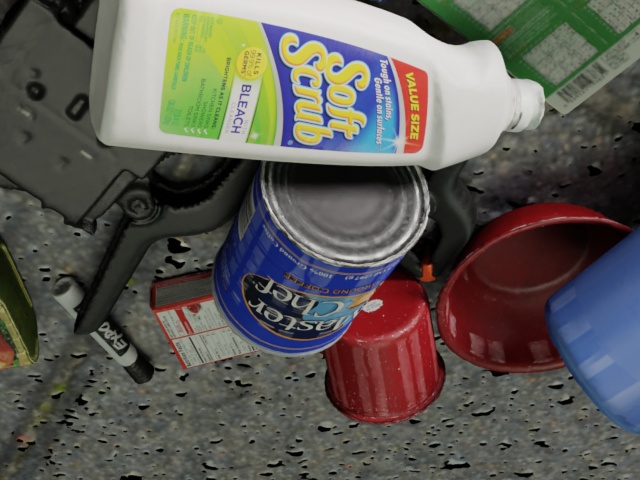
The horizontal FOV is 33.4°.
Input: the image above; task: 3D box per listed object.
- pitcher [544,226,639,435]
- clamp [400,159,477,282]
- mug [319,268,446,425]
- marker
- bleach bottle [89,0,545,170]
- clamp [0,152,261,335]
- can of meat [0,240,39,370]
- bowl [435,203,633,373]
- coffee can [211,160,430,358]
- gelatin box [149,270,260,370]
[{"bbox_3d":[0.273,0.020,0.671,0.243,0.145,0.149,-38,94,19],"label":"pitcher"},{"bbox_3d":[0.070,-0.038,0.705,0.120,0.039,0.171,-4,141,24],"label":"clamp"},{"bbox_3d":[0.033,0.071,0.788,0.117,0.093,0.081,15,137,29],"label":"mug"},{"bbox_3d":[-0.160,0.071,0.800,0.020,0.020,0.121,-21,133,12],"label":"marker"},{"bbox_3d":[0.009,-0.091,0.573,0.250,0.068,0.103,3,117,-21],"label":"bleach bottle"},{"bbox_3d":[-0.126,-0.035,0.688,0.210,0.036,0.164,-30,125,16],"label":"clamp"},{"bbox_3d":[-0.251,0.051,0.744,0.084,0.057,0.102,-10,134,-1],"label":"can of meat"},{"bbox_3d":[0.159,0.025,0.772,0.162,0.055,0.162,-4,134,-4],"label":"bowl"},{"bbox_3d":[-0.004,0.001,0.665,0.102,0.103,0.140,7,151,-15],"label":"coffee can"},{"bbox_3d":[-0.072,0.055,0.789,0.089,0.030,0.073,-14,136,6],"label":"gelatin box"}]
